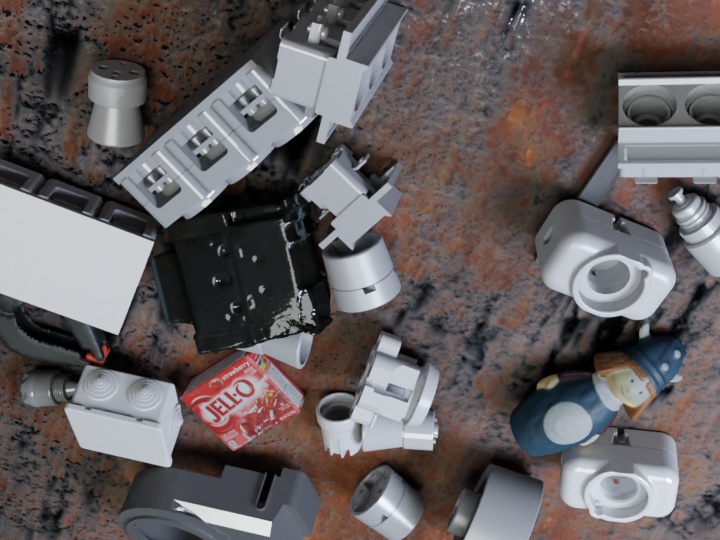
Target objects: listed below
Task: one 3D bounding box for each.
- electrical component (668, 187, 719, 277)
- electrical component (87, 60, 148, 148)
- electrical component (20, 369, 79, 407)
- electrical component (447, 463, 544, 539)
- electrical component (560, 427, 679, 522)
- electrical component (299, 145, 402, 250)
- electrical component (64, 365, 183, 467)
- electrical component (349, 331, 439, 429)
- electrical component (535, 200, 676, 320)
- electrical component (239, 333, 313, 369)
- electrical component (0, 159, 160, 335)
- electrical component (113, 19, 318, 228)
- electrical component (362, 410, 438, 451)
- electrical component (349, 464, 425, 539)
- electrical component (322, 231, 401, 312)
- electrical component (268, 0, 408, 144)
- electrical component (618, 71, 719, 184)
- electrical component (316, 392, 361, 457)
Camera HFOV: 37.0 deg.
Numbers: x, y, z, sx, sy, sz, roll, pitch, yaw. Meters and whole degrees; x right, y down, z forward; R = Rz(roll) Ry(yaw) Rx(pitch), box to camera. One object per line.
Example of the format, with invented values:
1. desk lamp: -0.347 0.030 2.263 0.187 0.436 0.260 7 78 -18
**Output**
1. electrical component: 0.256 -0.030 0.793 0.040 0.040 0.078 -37 107 29
2. electrical component: -0.187 -0.129 0.830 0.045 0.045 0.055 13 122 5
3. electrical component: -0.282 0.110 1.003 0.061 0.035 0.035 -2 120 11
4. electrical component: 0.111 0.222 0.942 0.060 0.108 0.108 24 123 4
5. electrical component: 0.219 0.173 0.913 0.095 0.059 0.053 5 122 10
6. electrical component: -0.009 -0.059 0.835 0.064 0.042 0.081 43 119 -10
7. electrical component: -0.211 0.132 0.974 0.100 0.048 0.099 12 148 4
8. electrical component: 0.031 0.098 0.909 0.057 0.058 0.078 21 96 -4
9. electrical component: 0.183 -0.005 0.804 0.095 0.059 0.053 20 124 -12
10. electrical component: -0.077 0.056 0.921 0.065 0.044 0.044 12 123 11
11. electrical component: -0.251 -0.022 0.881 0.150 0.061 0.089 21 108 -11
12. electrical component: -0.099 -0.104 0.798 0.150 0.089 0.061 -34 109 28
13. electrical component: 0.036 0.139 0.946 0.065 0.044 0.044 3 121 5
14. electrical component: 0.026 0.215 0.986 0.047 0.055 0.055 41 121 -17
15. electrical component: 0.000 0.000 0.861 0.055 0.055 0.047 -10 114 18
16. electrical component: -0.015 -0.149 0.734 0.063 0.121 0.078 19 123 4
17. electrical component: 0.239 -0.096 0.739 0.121 0.078 0.063 1 150 12
18. electrical component: -0.017 0.139 0.958 0.040 0.040 0.046 3 127 11
